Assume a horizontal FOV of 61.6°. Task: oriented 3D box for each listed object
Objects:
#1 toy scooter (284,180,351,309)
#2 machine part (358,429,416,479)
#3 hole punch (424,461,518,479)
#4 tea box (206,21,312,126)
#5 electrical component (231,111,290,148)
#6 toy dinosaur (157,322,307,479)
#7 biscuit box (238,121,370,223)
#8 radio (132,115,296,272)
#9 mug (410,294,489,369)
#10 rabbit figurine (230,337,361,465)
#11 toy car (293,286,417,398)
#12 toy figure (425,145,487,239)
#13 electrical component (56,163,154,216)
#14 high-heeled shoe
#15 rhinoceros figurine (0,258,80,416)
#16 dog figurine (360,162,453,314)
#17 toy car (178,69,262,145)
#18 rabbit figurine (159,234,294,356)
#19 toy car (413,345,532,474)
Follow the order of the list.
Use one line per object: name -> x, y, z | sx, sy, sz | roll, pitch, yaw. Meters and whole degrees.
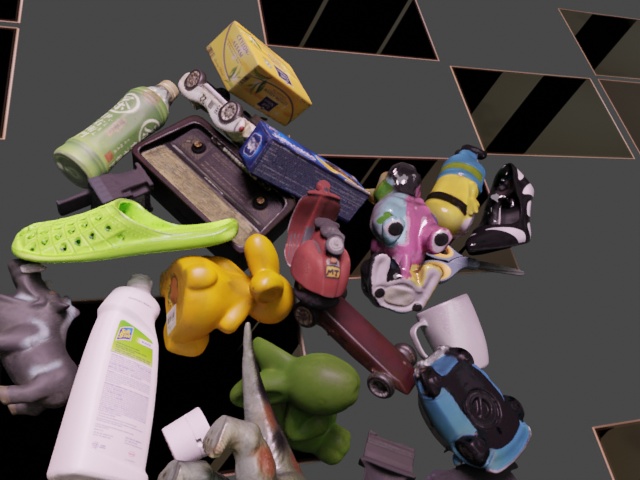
toy scooter -> -0.001, -0.002, 0.723 | 0.075, 0.135, 0.184 | 10, 23, -20
machine part -> 0.075, 0.312, 0.659 | 0.084, 0.039, 0.139 | 27, 54, -7
hole punch -> 0.198, 0.343, 0.661 | 0.142, 0.092, 0.116 | -6, 33, -18
tea box -> -0.095, -0.264, 0.875 | 0.098, 0.068, 0.169 | 61, 19, 20
electrical component -> -0.098, -0.166, 0.888 | 0.102, 0.045, 0.078 | 35, 85, 8
toy dinosaur -> -0.070, 0.301, 0.516 | 0.192, 0.131, 0.405 | 35, 65, -29
biscuit box -> -0.020, -0.097, 0.797 | 0.202, 0.063, 0.059 | 25, 21, -38
radio -> -0.154, -0.073, 0.794 | 0.230, 0.073, 0.131 | 43, 58, 9
mug -> 0.188, 0.143, 0.769 | 0.109, 0.081, 0.107 | -17, 75, -31
rabbit figurine -> -0.016, 0.171, 0.634 | 0.159, 0.170, 0.121 | 24, 56, -3
toy car -> 0.050, 0.136, 0.746 | 0.202, 0.053, 0.089 | 43, 37, 9
toy figure -> 0.229, -0.083, 0.917 | 0.089, 0.082, 0.180 | 14, 63, 13
electrical component -> -0.293, -0.054, 0.740 | 0.119, 0.074, 0.048 | -27, 70, -33
high-heeled shoe -> 0.295, -0.058, 0.895 | 0.248, 0.086, 0.145 | -10, 83, -49
rhinoceros figurine -> -0.338, 0.109, 0.630 | 0.112, 0.073, 0.190 | -19, 67, -24
dog figurine -> 0.116, -0.014, 0.833 | 0.108, 0.191, 0.219 | 9, 24, -9
toy car -> -0.154, -0.204, 0.843 | 0.056, 0.073, 0.202 | -50, 55, 8
rabbit figurine -> -0.106, 0.064, 0.698 | 0.173, 0.162, 0.122 | 12, 44, -32
toy car -> 0.181, 0.225, 0.702 | 0.109, 0.103, 0.162 | -29, 69, -36
